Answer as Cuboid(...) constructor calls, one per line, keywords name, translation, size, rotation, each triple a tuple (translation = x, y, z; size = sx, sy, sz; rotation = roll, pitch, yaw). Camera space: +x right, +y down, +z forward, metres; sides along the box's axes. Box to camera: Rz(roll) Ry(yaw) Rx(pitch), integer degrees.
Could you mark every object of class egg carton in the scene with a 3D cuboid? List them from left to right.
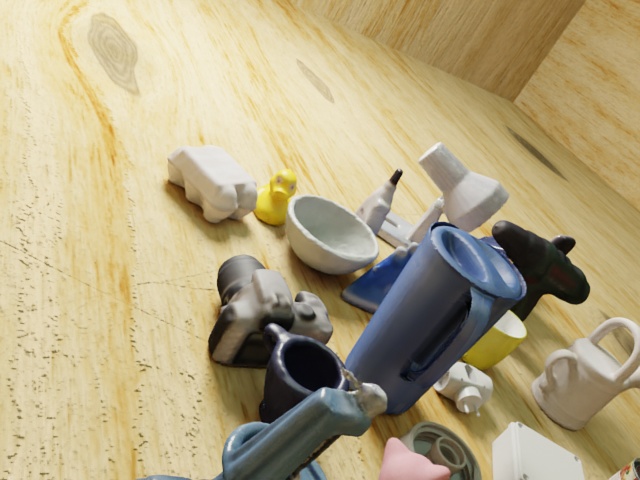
Cuboid(name="egg carton", translation=(-0.171, -0.093, 0.920), size=(0.150, 0.069, 0.107), rotation=(44, 31, 21))

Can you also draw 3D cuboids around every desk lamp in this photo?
Cuboid(name="desk lamp", translation=(0.226, -0.068, 1.112), size=(0.203, 0.213, 0.118), rotation=(33, 29, 4))

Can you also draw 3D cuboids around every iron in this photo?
Cuboid(name="iron", translation=(0.167, 0.054, 0.941), size=(0.259, 0.141, 0.118), rotation=(7, 37, -37))

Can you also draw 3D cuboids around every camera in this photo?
Cuboid(name="camera", translation=(-0.067, 0.078, 0.719), size=(0.144, 0.100, 0.136), rotation=(11, 35, -33))

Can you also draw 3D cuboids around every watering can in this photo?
Cuboid(name="watering can", translation=(0.444, 0.205, 0.916), size=(0.173, 0.194, 0.100), rotation=(7, 37, -37))

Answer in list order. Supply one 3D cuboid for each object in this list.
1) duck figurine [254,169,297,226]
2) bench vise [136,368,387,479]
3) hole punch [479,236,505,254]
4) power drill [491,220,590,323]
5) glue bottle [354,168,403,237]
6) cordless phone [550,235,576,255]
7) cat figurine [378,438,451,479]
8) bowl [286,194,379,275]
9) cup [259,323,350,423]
Cuboid(name="duck figurine", translation=(-0.069, -0.085, 0.987), size=(0.078, 0.086, 0.104), rotation=(24, 29, -13))
Cuboid(name="bench vise", translation=(-0.048, 0.193, 0.435), size=(0.208, 0.219, 0.121), rotation=(-5, 45, -47))
Cuboid(name="hole punch", translation=(0.393, 0.025, 1.256), size=(0.101, 0.091, 0.109), rotation=(45, 31, 23))
Cuboid(name="power drill", translation=(0.340, 0.084, 0.990), size=(0.230, 0.208, 0.075), rotation=(20, 30, -19))
Cuboid(name="glue bottle", translation=(0.098, -0.053, 1.008), size=(0.037, 0.173, 0.078), rotation=(19, 31, -21))
Cuboid(name="cordless phone", translation=(0.402, 0.050, 1.128), size=(0.148, 0.185, 0.094), rotation=(10, 35, -33))
Cuboid(name="cat figurine", translation=(0.086, 0.266, 0.555), size=(0.067, 0.117, 0.127), rotation=(21, 30, -19))
Cuboid(name="bowl", translation=(0.009, 0.003, 0.937), size=(0.168, 0.074, 0.167), rotation=(24, 30, -14))
Cuboid(name="cup", translation=(-0.036, 0.159, 0.630), size=(0.117, 0.095, 0.092), rotation=(45, 31, 23))
